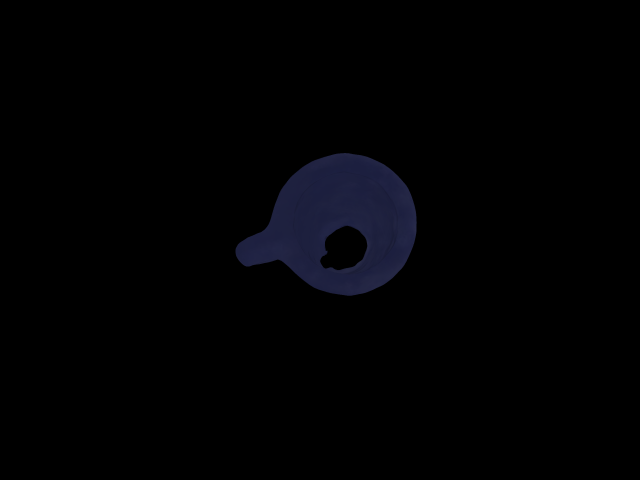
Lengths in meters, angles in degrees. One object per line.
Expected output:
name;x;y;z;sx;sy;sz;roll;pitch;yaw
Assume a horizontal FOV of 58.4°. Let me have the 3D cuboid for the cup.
cup;0.004;0.001;0.400;0.118;0.095;0.091;-18;79;-3
